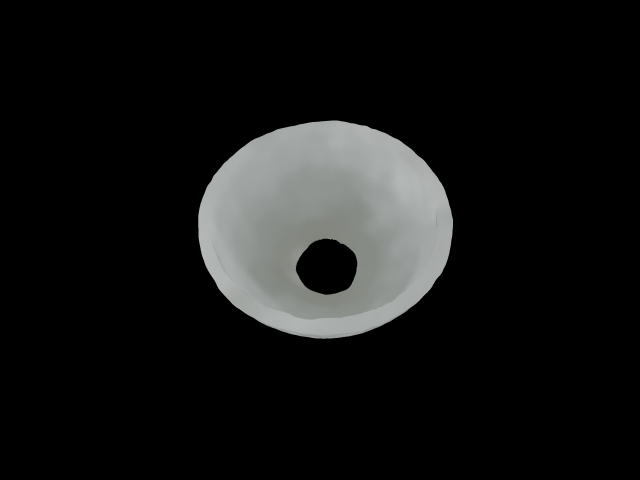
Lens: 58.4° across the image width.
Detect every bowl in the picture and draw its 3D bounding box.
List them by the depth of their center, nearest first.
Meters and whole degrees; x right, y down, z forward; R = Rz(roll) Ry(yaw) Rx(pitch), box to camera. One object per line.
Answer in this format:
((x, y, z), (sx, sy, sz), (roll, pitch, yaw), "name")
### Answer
((0.004, 0.001, 0.400), (0.167, 0.075, 0.167), (0, 58, 0), "bowl")
